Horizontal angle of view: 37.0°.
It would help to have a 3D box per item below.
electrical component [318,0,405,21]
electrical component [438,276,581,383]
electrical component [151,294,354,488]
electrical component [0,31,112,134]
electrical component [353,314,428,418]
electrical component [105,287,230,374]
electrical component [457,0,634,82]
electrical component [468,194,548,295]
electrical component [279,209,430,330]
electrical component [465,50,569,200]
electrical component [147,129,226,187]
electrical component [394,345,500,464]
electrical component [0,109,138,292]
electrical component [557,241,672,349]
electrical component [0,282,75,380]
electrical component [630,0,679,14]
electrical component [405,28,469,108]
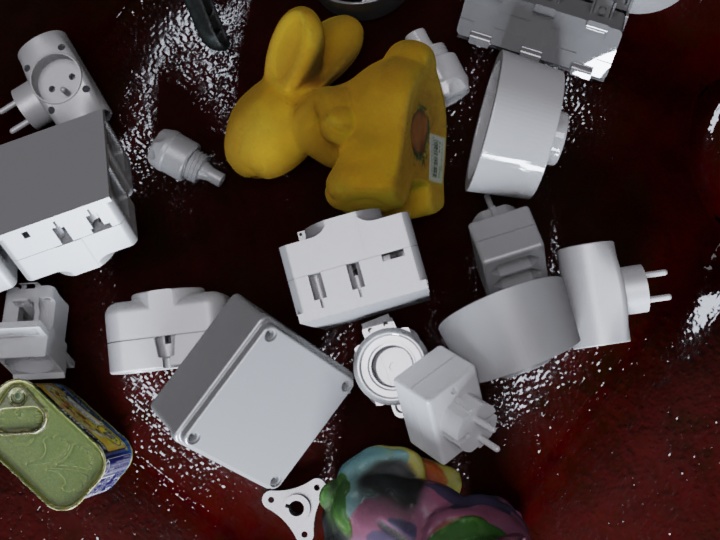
[{"bbox_3d":[0.001,-0.247,0.846,0.099,0.064,0.099,0,85,4],"label":"electrical component"},{"bbox_3d":[0.111,0.044,0.794,0.099,0.099,0.064,-22,89,2],"label":"electrical component"},{"bbox_3d":[-0.078,0.091,0.796,0.108,0.109,0.056,-53,41,-2],"label":"electrical component"},{"bbox_3d":[-0.252,-0.139,0.864,0.079,0.044,0.077,-31,83,1],"label":"electrical component"},{"bbox_3d":[0.025,0.073,0.817,0.058,0.057,0.078,-22,83,2],"label":"electrical component"},{"bbox_3d":[-0.146,0.046,0.834,0.095,0.053,0.059,-7,84,3],"label":"electrical component"},{"bbox_3d":[0.140,-0.192,0.824,0.121,0.063,0.078,19,127,6],"label":"electrical component"},{"bbox_3d":[0.108,-0.024,0.821,0.047,0.065,0.076,-17,55,2],"label":"electrical component"},{"bbox_3d":[0.000,0.000,0.779,0.089,0.150,0.061,-16,84,3],"label":"electrical component"},{"bbox_3d":[0.122,-0.104,0.804,0.060,0.108,0.108,14,86,0],"label":"electrical component"},{"bbox_3d":[-0.136,-0.085,0.856,0.061,0.035,0.035,29,87,4],"label":"electrical component"},{"bbox_3d":[0.071,0.104,0.763,0.047,0.065,0.077,-34,38,-24],"label":"electrical component"},{"bbox_3d":[-0.269,-0.039,0.822,0.186,0.060,0.105,-19,47,3],"label":"electrical component"},{"bbox_3d":[0.195,0.017,0.816,0.079,0.044,0.077,-9,84,3],"label":"electrical component"},{"bbox_3d":[-0.253,0.048,0.836,0.042,0.081,0.063,-2,62,4],"label":"electrical component"},{"bbox_3d":[0.217,-0.256,0.843,0.099,0.064,0.099,-3,80,17],"label":"electrical component"},{"bbox_3d":[0.056,-0.159,0.844,0.043,0.043,0.062,-26,83,1],"label":"electrical component"}]
